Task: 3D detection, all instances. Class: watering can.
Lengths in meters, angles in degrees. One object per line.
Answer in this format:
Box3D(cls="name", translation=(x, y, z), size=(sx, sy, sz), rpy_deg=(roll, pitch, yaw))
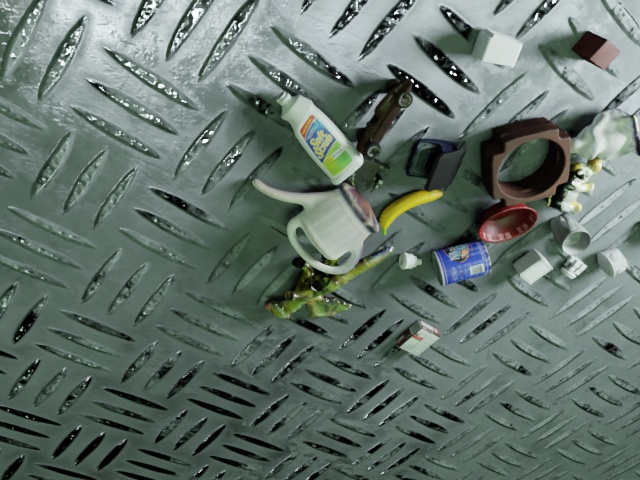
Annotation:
Box3D(cls="watering can", translation=(0.004, -0.066, 1.309), size=(0.223, 0.106, 0.344), rpy_deg=(-35, 108, 10))

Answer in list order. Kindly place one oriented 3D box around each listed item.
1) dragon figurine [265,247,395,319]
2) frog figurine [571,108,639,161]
Box3D(cls="dragon figurine", translation=(0.030, 0.142, 1.486), size=(0.410, 0.125, 0.237), rpy_deg=(-14, 144, 5))
Box3D(cls="frog figurine", translation=(0.695, -0.252, 1.279), size=(0.159, 0.125, 0.135), rpy_deg=(-12, 143, 23))
